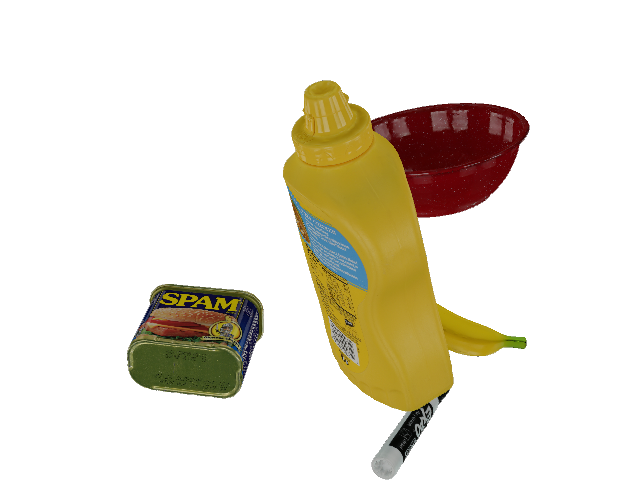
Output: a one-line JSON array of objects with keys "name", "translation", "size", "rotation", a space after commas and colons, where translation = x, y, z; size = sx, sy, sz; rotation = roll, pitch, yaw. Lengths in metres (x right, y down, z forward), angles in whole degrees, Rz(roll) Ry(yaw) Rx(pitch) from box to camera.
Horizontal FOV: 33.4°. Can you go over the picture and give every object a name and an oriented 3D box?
[{"name": "mustard bottle", "translation": [0.021, -0.001, 0.581], "size": [0.058, 0.191, 0.096], "rotation": [-27, 38, -14]}, {"name": "can of meat", "translation": [-0.106, 0.085, 0.904], "size": [0.102, 0.057, 0.084], "rotation": [5, 30, 6]}, {"name": "bowl", "translation": [0.095, -0.063, 0.889], "size": [0.162, 0.055, 0.162], "rotation": [-10, 24, 4]}, {"name": "marker", "translation": [0.070, 0.135, 0.795], "size": [0.020, 0.020, 0.121], "rotation": [0, 24, 29]}, {"name": "banana", "translation": [0.122, 0.079, 1.115], "size": [0.069, 0.037, 0.198], "rotation": [4, 18, -39]}]
